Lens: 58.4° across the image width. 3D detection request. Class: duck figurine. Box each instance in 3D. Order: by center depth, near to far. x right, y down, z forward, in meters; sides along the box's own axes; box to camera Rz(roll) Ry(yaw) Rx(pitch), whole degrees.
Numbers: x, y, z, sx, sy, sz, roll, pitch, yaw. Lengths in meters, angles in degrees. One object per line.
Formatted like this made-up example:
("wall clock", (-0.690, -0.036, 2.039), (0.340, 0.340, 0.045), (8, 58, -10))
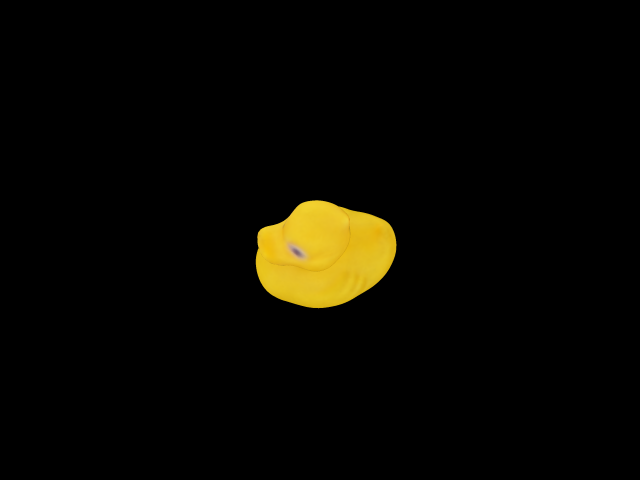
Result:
("duck figurine", (0.004, 0.001, 0.400), (0.104, 0.086, 0.077), (-10, 70, -3))
